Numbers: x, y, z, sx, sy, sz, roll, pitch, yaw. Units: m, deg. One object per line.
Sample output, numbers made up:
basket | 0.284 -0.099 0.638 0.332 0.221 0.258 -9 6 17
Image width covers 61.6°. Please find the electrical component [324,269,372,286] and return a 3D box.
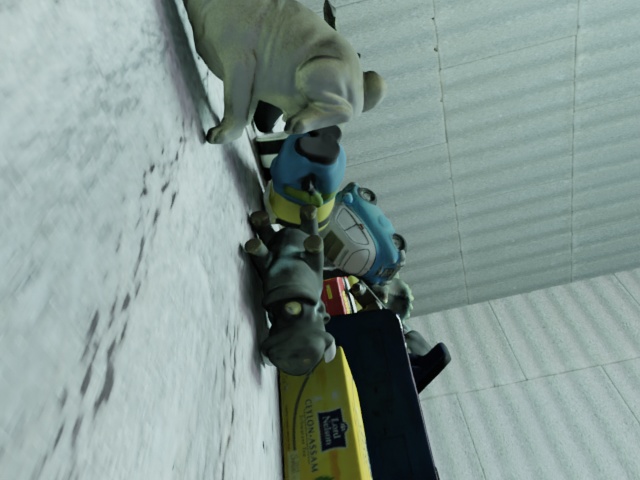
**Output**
electrical component | 0.044 0.053 1.037 0.058 0.115 0.134 -91 166 -59

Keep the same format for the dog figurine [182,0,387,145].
dog figurine | -0.039 -0.190 0.449 0.121 0.172 0.190 -119 -160 -67

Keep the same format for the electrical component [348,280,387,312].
electrical component | 0.068 0.100 0.775 0.078 0.045 0.102 47 0 8

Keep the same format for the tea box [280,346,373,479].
tea box | 0.009 0.198 0.494 0.098 0.068 0.170 72 6 -45

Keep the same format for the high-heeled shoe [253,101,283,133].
high-heeled shoe | -0.058 -0.251 0.787 0.249 0.086 0.145 -86 -170 -65

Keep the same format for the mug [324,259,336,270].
mug | -0.002 -0.003 0.928 0.107 0.081 0.109 174 -104 -83

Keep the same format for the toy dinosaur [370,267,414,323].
toy dinosaur | 0.124 0.185 1.295 0.404 0.131 0.192 99 -5 -48

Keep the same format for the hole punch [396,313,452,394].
hole punch | 0.102 0.163 0.713 0.092 0.116 0.142 40 4 5

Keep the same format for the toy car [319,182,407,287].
toy car | 0.046 -0.002 0.797 0.162 0.103 0.109 57 -43 24

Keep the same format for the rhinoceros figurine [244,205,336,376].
rhinoceros figurine | -0.029 0.043 0.514 0.190 0.073 0.111 -99 -176 -58

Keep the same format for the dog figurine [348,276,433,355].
dog figurine | 0.095 0.161 0.951 0.219 0.108 0.191 46 -3 17

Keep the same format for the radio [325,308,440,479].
radio | 0.051 0.195 0.616 0.073 0.131 0.229 42 35 -78

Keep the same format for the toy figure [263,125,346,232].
toy figure | -0.015 -0.063 0.607 0.089 0.082 0.180 37 -28 1

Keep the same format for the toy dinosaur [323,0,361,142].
toy dinosaur | -0.008 -0.185 0.866 0.198 0.105 0.471 132 -35 -77
